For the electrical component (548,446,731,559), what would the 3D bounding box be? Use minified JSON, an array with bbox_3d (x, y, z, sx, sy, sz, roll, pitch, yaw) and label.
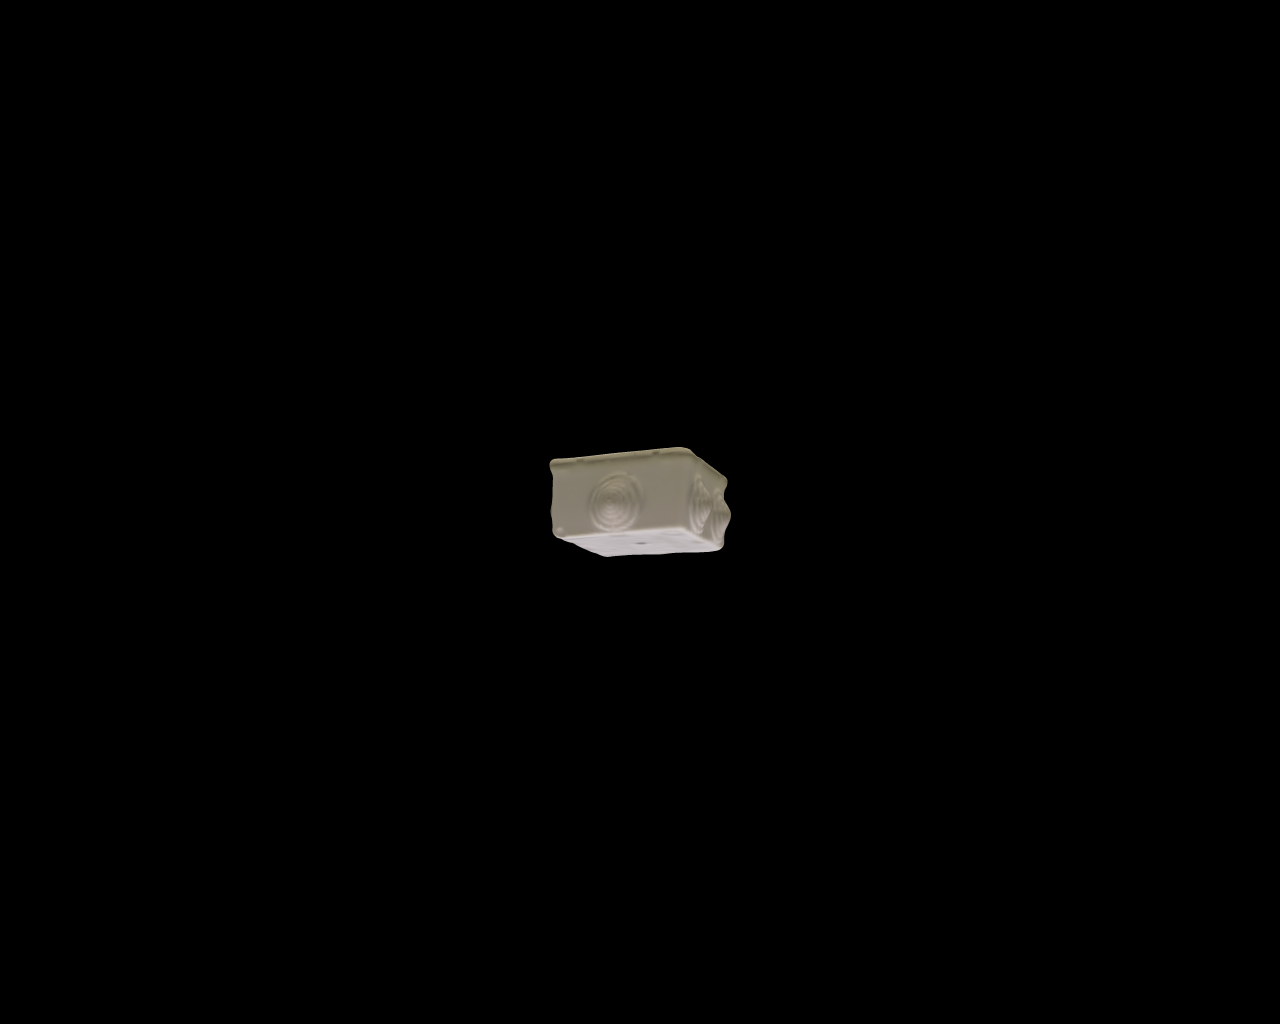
[{"bbox_3d":[0.001,-0.003,0.650,0.100,0.048,0.099,-4,-12,19],"label":"electrical component"}]
